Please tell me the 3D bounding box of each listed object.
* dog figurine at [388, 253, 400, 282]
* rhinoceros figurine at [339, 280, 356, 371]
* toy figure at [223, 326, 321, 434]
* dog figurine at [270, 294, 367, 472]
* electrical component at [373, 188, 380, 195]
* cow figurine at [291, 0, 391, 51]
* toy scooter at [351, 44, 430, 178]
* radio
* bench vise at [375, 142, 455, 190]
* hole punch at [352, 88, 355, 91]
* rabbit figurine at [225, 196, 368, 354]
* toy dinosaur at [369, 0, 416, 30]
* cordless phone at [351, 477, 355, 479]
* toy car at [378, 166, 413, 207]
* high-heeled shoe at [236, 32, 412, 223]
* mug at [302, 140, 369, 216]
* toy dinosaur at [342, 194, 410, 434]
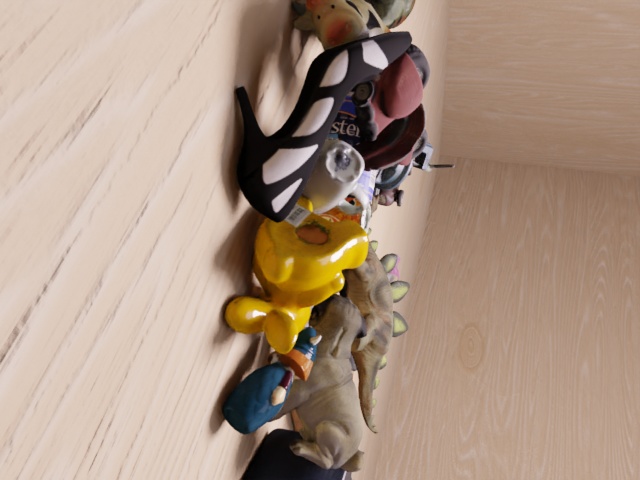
[{"bbox_3d":[0.123,0.130,1.250,0.219,0.109,0.191,86,18,-47],"label":"dog figurine"},{"bbox_3d":[0.053,0.175,1.090,0.112,0.073,0.190,14,87,-65],"label":"rhinoceros figurine"},{"bbox_3d":[-0.052,0.163,0.648,0.154,0.064,0.057,-40,145,-40],"label":"toy figure"},{"bbox_3d":[0.027,0.188,0.722,0.190,0.172,0.121,-55,176,5],"label":"dog figurine"},{"bbox_3d":[0.096,-0.093,1.130,0.074,0.048,0.119,66,34,-63],"label":"electrical component"},{"bbox_3d":[0.033,-0.276,0.684,0.127,0.085,0.195,46,24,-18],"label":"cow figurine"},{"bbox_3d":[0.078,-0.147,0.676,0.135,0.075,0.183,-40,143,-18],"label":"toy scooter"},{"bbox_3d":[-0.044,0.355,0.698,0.229,0.131,0.073,-52,147,-62],"label":"radio"},{"bbox_3d":[0.151,-0.190,1.052,0.240,0.129,0.223,10,97,-42],"label":"bench vise"},{"bbox_3d":[0.086,-0.214,0.839,0.116,0.092,0.142,38,-36,55],"label":"hole punch"},{"bbox_3d":[-0.032,0.059,0.626,0.162,0.122,0.173,-60,173,-47],"label":"rabbit figurine"},{"bbox_3d":[0.131,-0.452,0.940,0.192,0.131,0.405,68,40,-62],"label":"toy dinosaur"},{"bbox_3d":[-0.022,0.427,0.790,0.184,0.147,0.088,-69,154,-46],"label":"cordless phone"},{"bbox_3d":[0.168,-0.149,1.278,0.202,0.089,0.053,-63,161,-46],"label":"toy car"},{"bbox_3d":[0.018,-0.125,0.575,0.249,0.086,0.145,-27,111,-19],"label":"high-heeled shoe"},{"bbox_3d":[0.014,-0.070,0.647,0.081,0.109,0.107,-49,-170,-19],"label":"mug"},{"bbox_3d":[0.087,0.151,0.983,0.198,0.105,0.470,-4,102,-49],"label":"toy dinosaur"}]
